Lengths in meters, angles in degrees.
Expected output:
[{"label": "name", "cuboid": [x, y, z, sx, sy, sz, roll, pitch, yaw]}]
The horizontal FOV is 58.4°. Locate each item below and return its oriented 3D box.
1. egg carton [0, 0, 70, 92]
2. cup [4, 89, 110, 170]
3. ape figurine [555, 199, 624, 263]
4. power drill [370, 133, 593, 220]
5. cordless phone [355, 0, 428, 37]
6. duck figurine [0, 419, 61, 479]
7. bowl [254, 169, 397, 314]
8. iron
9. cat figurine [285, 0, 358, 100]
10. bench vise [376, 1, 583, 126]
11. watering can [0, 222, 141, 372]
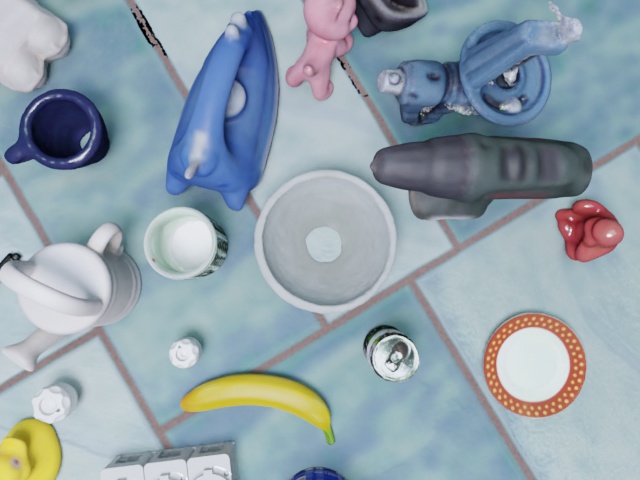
[{"label": "egg carton", "cuboid": [-0.386, -0.255, 0.697, 0.150, 0.069, 0.107, 35, 87, 0]}, {"label": "cup", "cuboid": [-0.302, -0.116, 0.681, 0.118, 0.095, 0.092, -29, 88, -2]}, {"label": "ape figurine", "cuboid": [0.332, -0.010, 0.692, 0.076, 0.092, 0.078, 24, 87, 0]}, {"label": "power drill", "cuboid": [0.160, -0.067, 0.632, 0.229, 0.208, 0.076, -3, 87, -1]}, {"label": "cordless phone", "cuboid": [0.072, -0.329, 0.653, 0.094, 0.185, 0.147, -33, 88, -2]}, {"label": "duck figurine", "cuboid": [-0.356, 0.270, 0.668, 0.077, 0.086, 0.105, 8, 87, -1]}, {"label": "bowl", "cuboid": [0.006, 0.002, 0.693, 0.167, 0.074, 0.167, 0, 88, -1]}, {"label": "iron", "cuboid": [-0.110, -0.171, 0.664, 0.118, 0.141, 0.258, 13, 87, 0]}, {"label": "cat figurine", "cuboid": [0.004, -0.246, 0.681, 0.067, 0.117, 0.128, 21, 87, 0]}, {"label": "bench vise", "cuboid": [0.177, -0.177, 0.631, 0.207, 0.219, 0.121, -21, 88, -2]}, {"label": "watering can", "cuboid": [-0.274, 0.060, 0.624, 0.101, 0.194, 0.173, 10, 87, 0]}]
